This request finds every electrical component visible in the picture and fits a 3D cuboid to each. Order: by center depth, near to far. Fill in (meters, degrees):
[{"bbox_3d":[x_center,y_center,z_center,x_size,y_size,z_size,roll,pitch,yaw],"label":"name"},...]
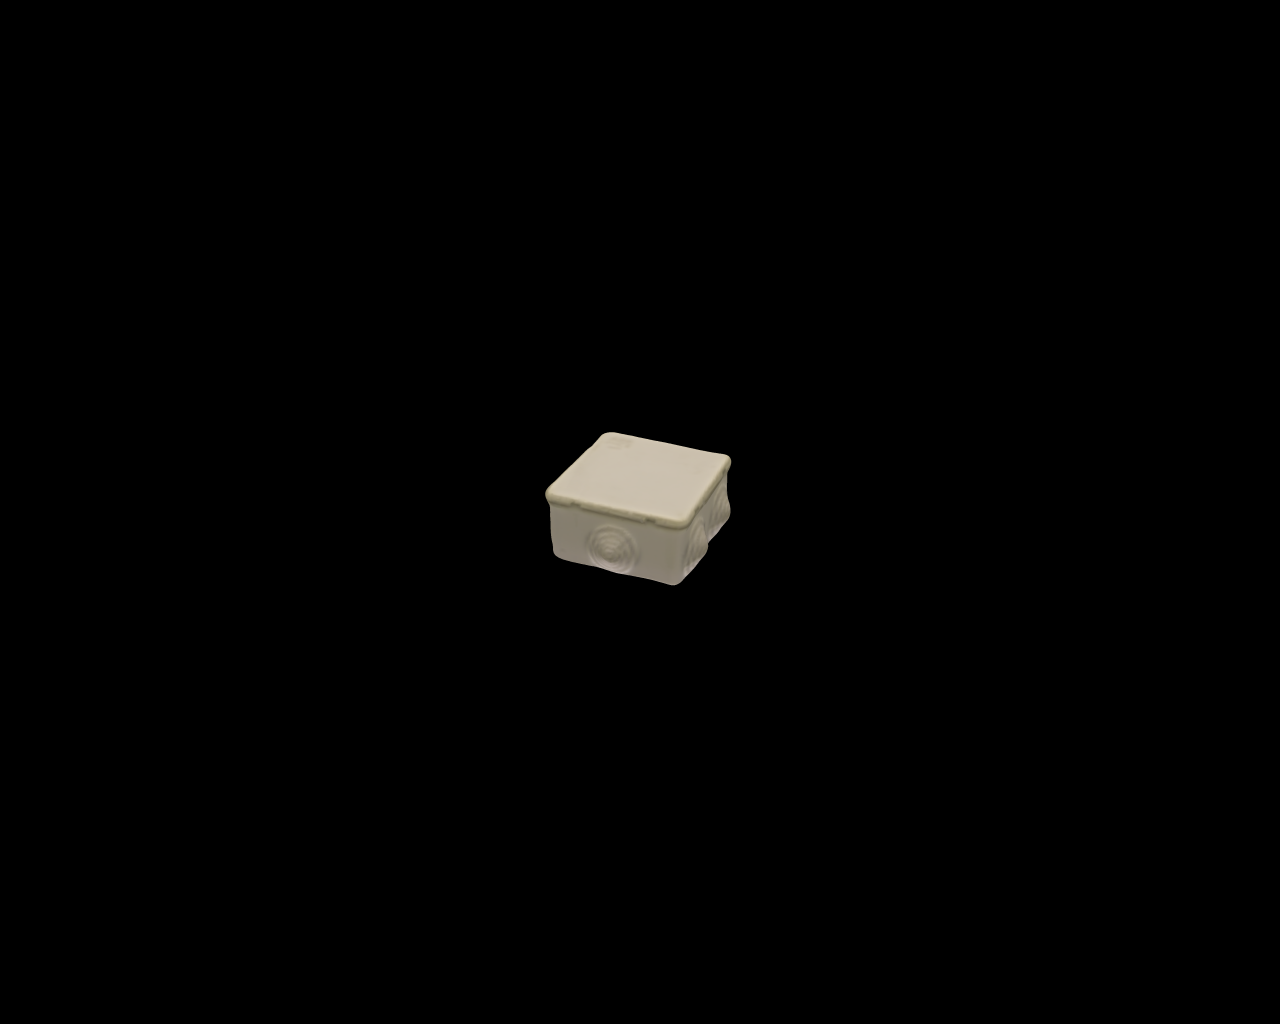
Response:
[{"bbox_3d":[0.001,-0.003,0.650,0.100,0.048,0.100,12,33,19],"label":"electrical component"}]
